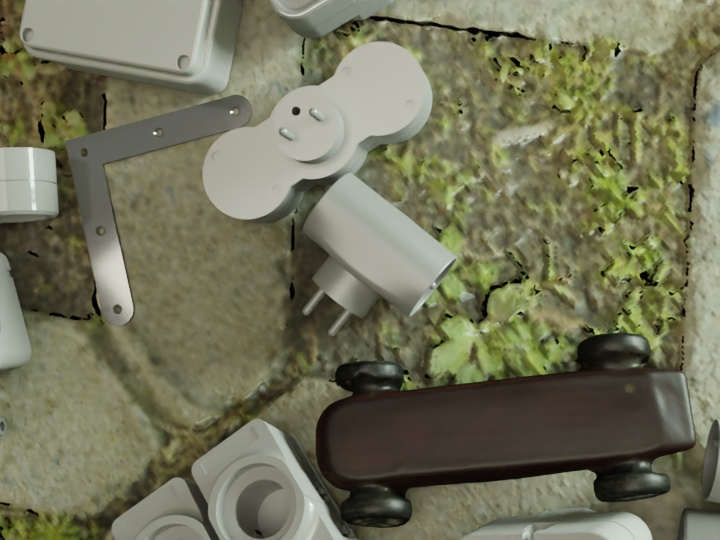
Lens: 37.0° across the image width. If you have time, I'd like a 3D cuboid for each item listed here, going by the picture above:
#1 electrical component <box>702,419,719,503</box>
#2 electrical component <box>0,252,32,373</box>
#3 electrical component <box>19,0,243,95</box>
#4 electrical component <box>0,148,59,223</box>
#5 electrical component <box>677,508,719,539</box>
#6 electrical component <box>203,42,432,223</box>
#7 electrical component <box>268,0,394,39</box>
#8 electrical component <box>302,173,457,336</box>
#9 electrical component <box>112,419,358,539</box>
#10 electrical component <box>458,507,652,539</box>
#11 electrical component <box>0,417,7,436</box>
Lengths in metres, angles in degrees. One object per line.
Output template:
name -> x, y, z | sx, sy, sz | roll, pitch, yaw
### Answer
electrical component -> 0.225, 0.106, 0.562 | 0.081, 0.043, 0.043 | 9, 90, 10
electrical component -> -0.266, 0.036, 0.642 | 0.113, 0.057, 0.078 | -17, 86, 9
electrical component -> -0.131, -0.150, 0.622 | 0.113, 0.057, 0.078 | 12, 91, 10
electrical component -> -0.250, -0.063, 0.644 | 0.138, 0.052, 0.073 | -5, 88, 10
electrical component -> 0.191, 0.153, 0.562 | 0.047, 0.055, 0.055 | 6, 90, 14
electrical component -> -0.026, -0.076, 0.594 | 0.138, 0.074, 0.052 | -32, 84, 8
electrical component -> -0.007, -0.174, 0.600 | 0.095, 0.059, 0.053 | -29, 84, 8
electrical component -> 0.000, 0.000, 0.602 | 0.077, 0.044, 0.079 | 39, 95, 8
electrical component -> -0.043, 0.184, 0.563 | 0.105, 0.060, 0.186 | -36, 63, 3
electrical component -> 0.104, 0.158, 0.565 | 0.095, 0.059, 0.053 | -11, 86, 32
electrical component -> -0.244, 0.099, 0.649 | 0.061, 0.035, 0.035 | -10, 87, 7
